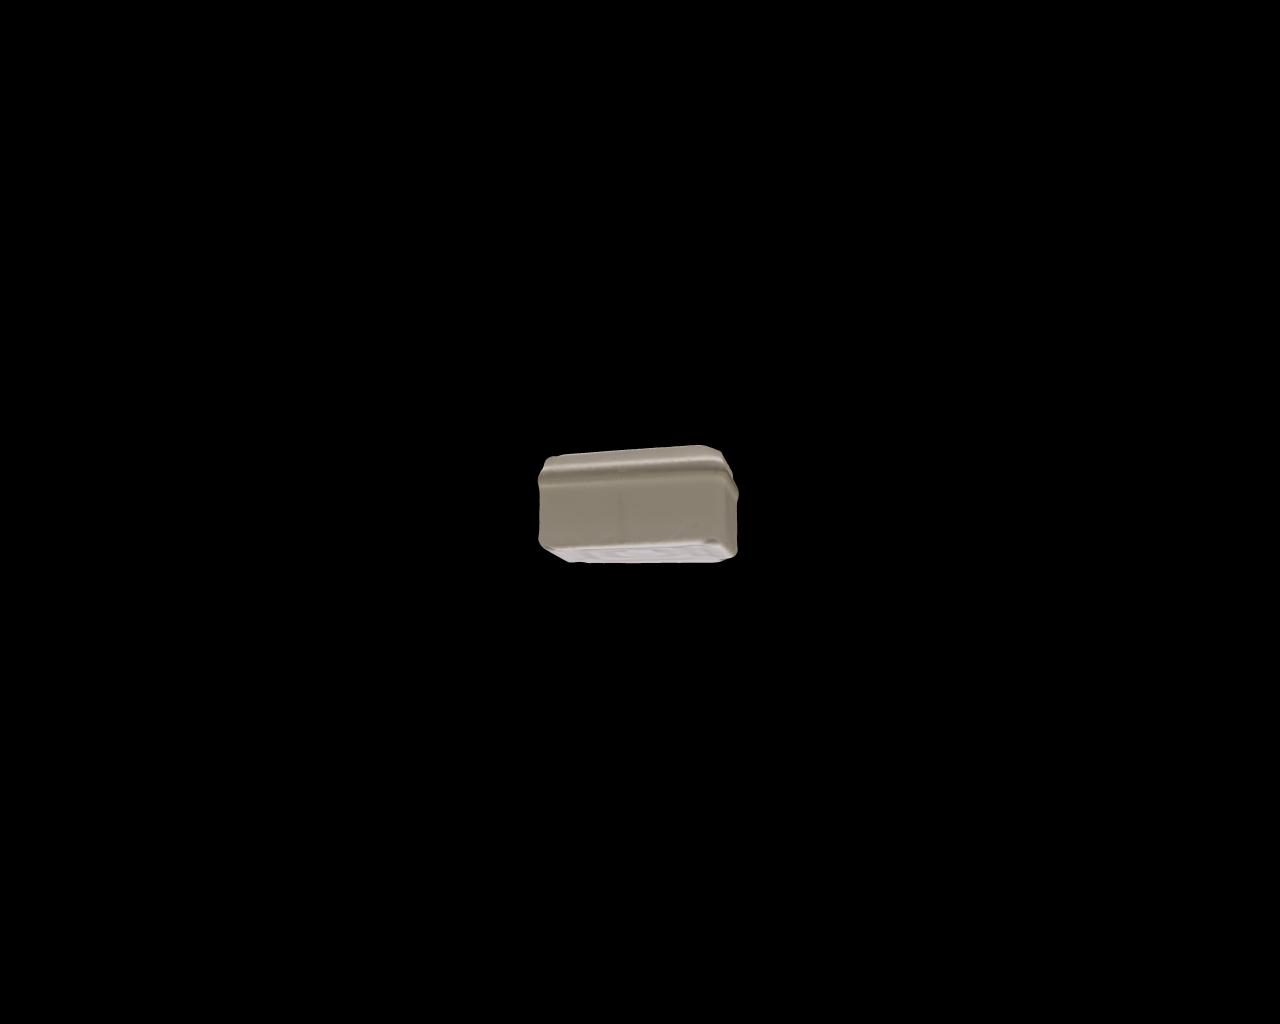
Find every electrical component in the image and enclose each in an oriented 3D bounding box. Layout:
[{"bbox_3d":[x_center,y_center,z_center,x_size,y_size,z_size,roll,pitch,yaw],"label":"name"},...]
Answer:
[{"bbox_3d":[0.001,-0.003,0.650,0.113,0.057,0.078,-2,-11,12],"label":"electrical component"}]
